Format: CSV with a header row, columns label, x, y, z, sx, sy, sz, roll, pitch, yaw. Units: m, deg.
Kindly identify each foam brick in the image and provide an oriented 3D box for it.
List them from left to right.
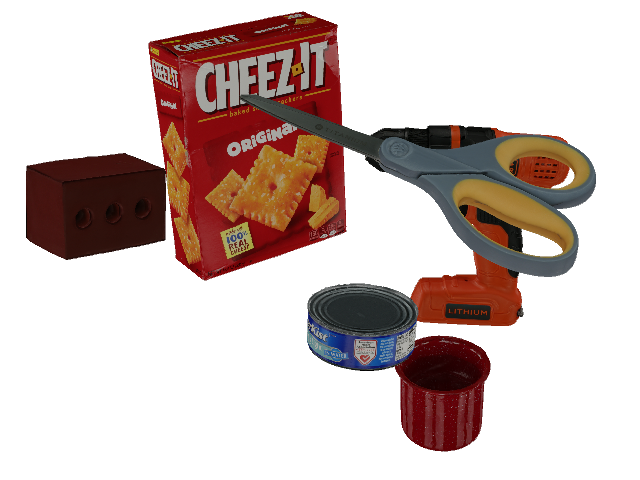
label,x,y,z,sx,sy,sz,roll,pitch,yaw
foam brick,-0.149,-0.024,0.708,0.078,0.053,0.051,-13,25,-39

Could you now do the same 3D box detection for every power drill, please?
label,x,y,z,sx,sy,sz,roll,pitch,yaw
power drill,0.127,-0.015,0.983,0.184,0.188,0.057,4,26,1

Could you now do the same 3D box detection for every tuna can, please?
label,x,y,z,sx,sy,sz,roll,pitch,yaw
tuna can,0.032,0.066,0.826,0.086,0.034,0.086,2,23,-1

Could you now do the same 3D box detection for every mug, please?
label,x,y,z,sx,sy,sz,roll,pitch,yaw
mug,0.128,0.149,1.069,0.093,0.081,0.117,22,39,34

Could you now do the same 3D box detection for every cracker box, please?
label,x,y,z,sx,sy,sz,roll,pitch,yaw
cracker box,-0.061,-0.089,0.989,0.163,0.214,0.072,-18,29,-28

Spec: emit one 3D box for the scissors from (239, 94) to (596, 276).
label,x,y,z,sx,sy,sz,roll,pitch,yaw
scissors,0.060,-0.051,0.572,0.202,0.016,0.096,37,58,25
